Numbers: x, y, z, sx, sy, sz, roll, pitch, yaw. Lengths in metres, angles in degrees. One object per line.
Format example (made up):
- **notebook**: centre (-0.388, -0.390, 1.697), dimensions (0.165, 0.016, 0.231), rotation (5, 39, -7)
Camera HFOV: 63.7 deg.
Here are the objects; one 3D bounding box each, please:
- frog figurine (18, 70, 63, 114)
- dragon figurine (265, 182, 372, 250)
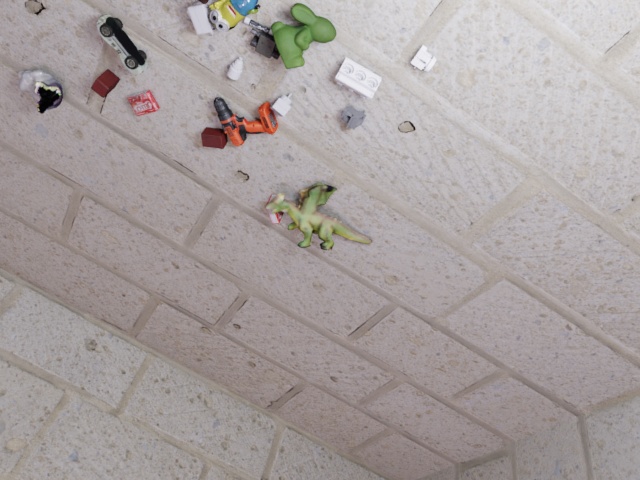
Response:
- **frog figurine**: centre (-0.989, -0.539, 1.823), dimensions (0.161, 0.124, 0.134), rotation (41, 152, 31)
- **dragon figurine**: centre (0.006, -0.095, 1.879), dimensions (0.410, 0.125, 0.237), rotation (3, 127, -7)
